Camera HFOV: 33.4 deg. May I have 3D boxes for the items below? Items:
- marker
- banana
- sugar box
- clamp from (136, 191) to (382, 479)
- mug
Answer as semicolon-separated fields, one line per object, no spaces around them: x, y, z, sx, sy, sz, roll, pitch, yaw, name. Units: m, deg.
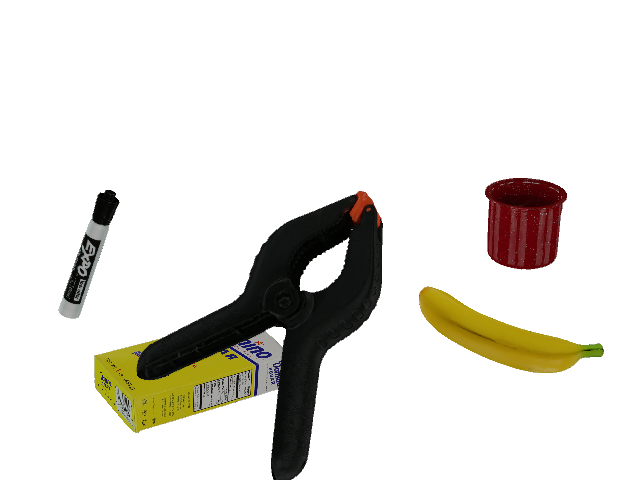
-0.197;0.012;0.909;0.020;0.121;0.020;20;21;-8;marker
0.158;0.085;0.990;0.198;0.037;0.069;20;15;37;banana
-0.126;0.130;1.066;0.175;0.048;0.093;-16;32;-31;sugar box
-0.013;0.051;0.619;0.120;0.171;0.039;42;-5;20;clamp
0.245;-0.022;1.250;0.093;0.081;0.117;21;33;39;mug
